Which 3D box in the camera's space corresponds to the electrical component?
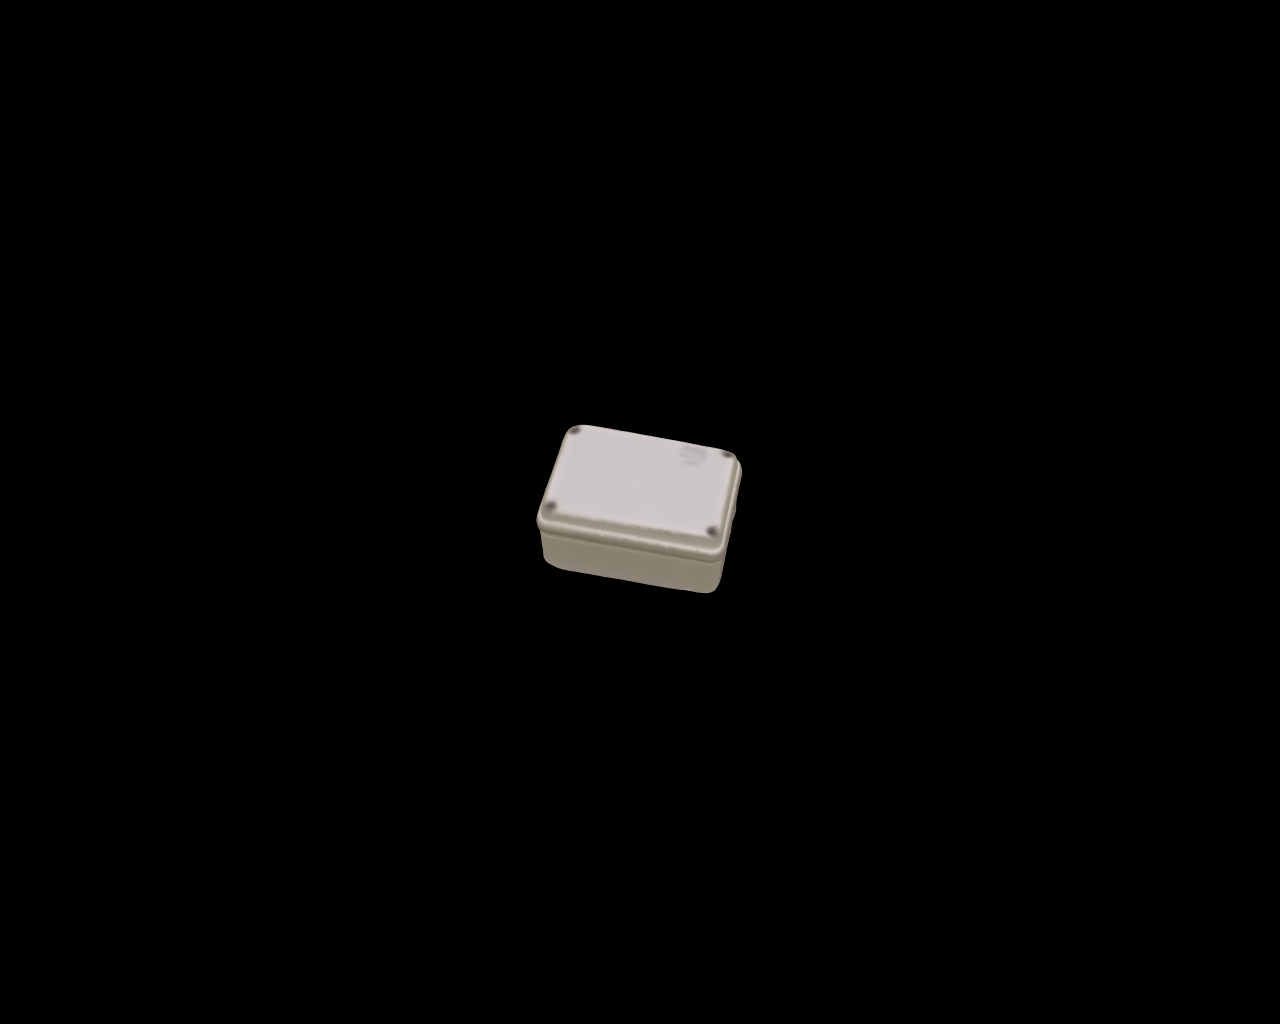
[{"bbox_3d":[0.001,-0.003,0.650,0.113,0.078,0.057,10,-36,8],"label":"electrical component"}]
